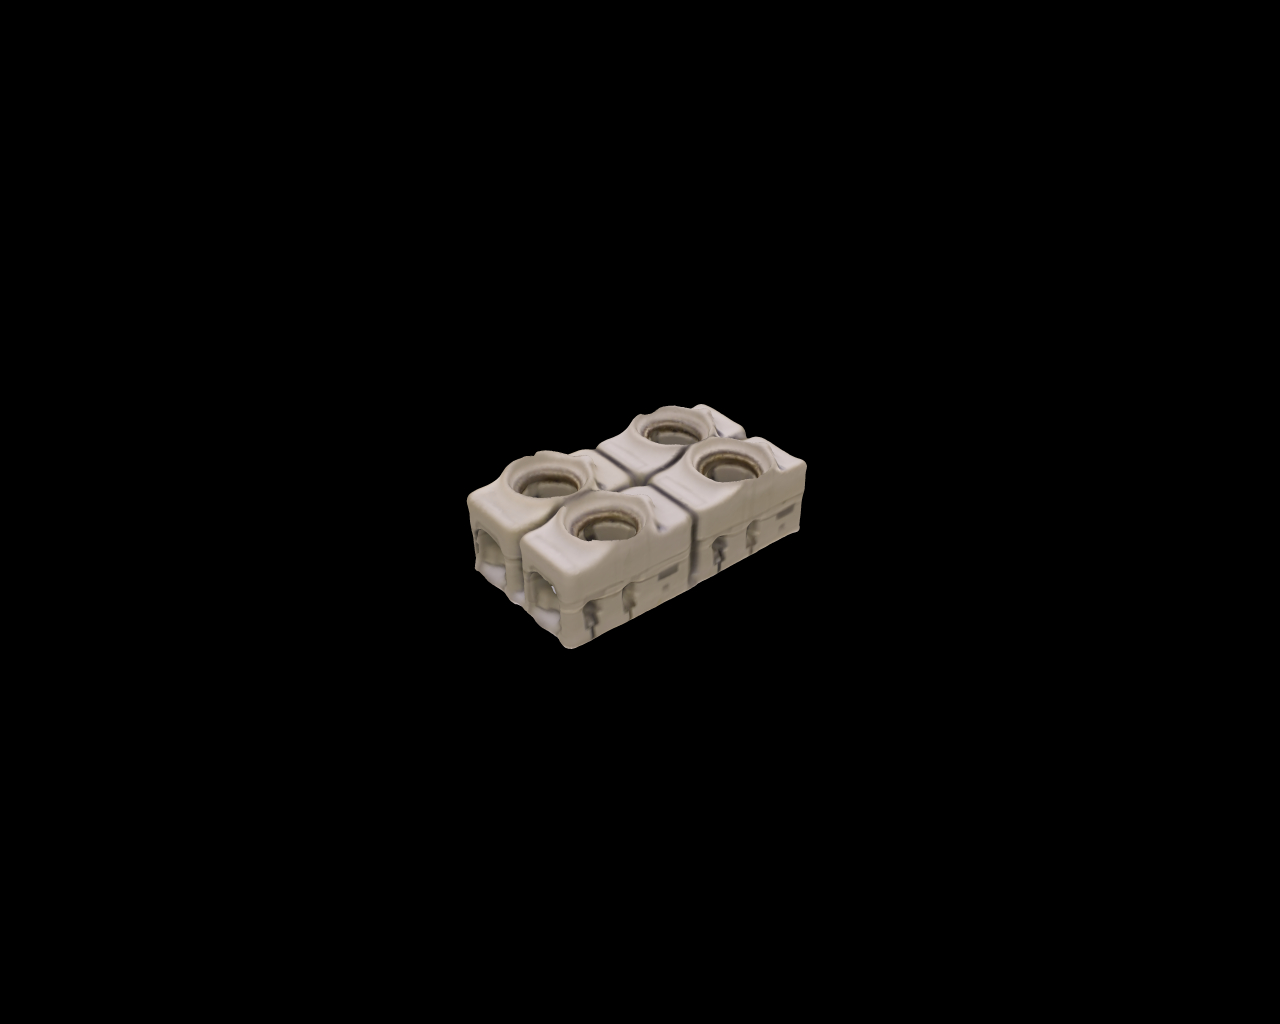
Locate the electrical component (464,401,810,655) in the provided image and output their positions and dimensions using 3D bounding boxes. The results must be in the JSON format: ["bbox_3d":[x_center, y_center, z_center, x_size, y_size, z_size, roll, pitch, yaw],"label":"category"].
[{"bbox_3d":[0.001,-0.003,0.650,0.186,0.060,0.105,-24,41,-31],"label":"electrical component"}]
